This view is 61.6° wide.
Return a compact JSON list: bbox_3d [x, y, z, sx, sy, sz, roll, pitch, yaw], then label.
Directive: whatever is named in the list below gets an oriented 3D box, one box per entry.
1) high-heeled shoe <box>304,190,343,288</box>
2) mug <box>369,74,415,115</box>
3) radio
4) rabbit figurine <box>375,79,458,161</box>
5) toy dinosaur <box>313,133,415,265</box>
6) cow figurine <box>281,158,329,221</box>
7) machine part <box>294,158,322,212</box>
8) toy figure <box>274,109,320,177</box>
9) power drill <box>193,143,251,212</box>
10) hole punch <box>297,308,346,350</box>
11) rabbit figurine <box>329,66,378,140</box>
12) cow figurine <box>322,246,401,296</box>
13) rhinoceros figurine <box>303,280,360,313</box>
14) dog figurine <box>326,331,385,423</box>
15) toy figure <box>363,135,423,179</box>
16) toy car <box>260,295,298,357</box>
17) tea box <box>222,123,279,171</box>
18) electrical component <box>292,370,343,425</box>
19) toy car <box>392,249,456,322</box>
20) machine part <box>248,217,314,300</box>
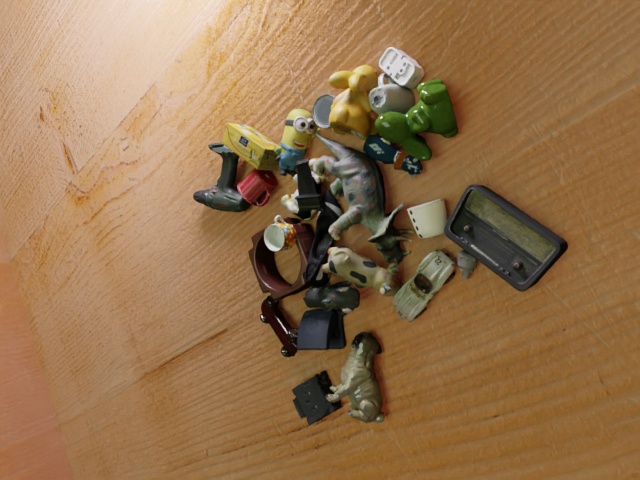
[{"bbox_3d":[-0.003,-0.004,1.393,0.086,0.145,0.248,-7,92,38],"label":"high-heeled shoe"},{"bbox_3d":[0.162,-0.336,1.256,0.081,0.107,0.109,-7,92,37],"label":"mug"},{"bbox_3d":[0.384,-0.006,1.135,0.230,0.073,0.131,42,118,28],"label":"radio"},{"bbox_3d":[0.213,-0.264,1.208,0.170,0.121,0.158,-18,121,13],"label":"rabbit figurine"},{"bbox_3d":[0.100,-0.130,1.326,0.192,0.131,0.405,-23,75,24],"label":"toy dinosaur"},{"bbox_3d":[-0.027,-0.135,1.449,0.098,0.068,0.167,45,122,20],"label":"cow figurine"},{"bbox_3d":[-0.035,-0.141,1.393,0.084,0.039,0.138,4,108,32],"label":"machine part"},{"bbox_3d":[-0.072,-0.266,1.463,0.089,0.082,0.180,34,116,29],"label":"toy figure"},{"bbox_3d":[-0.307,-0.189,1.647,0.232,0.086,0.207,21,109,32],"label":"power drill"},{"bbox_3d":[-0.001,0.244,1.456,0.142,0.092,0.115,-11,84,42],"label":"hole punch"},{"bbox_3d":[0.082,-0.347,1.299,0.122,0.162,0.173,22,85,32],"label":"rabbit figurine"},{"bbox_3d":[0.112,0.077,1.314,0.085,0.195,0.127,-65,8,-14],"label":"cow figurine"},{"bbox_3d":[0.035,0.146,1.397,0.190,0.112,0.073,-3,90,49],"label":"rhinoceros figurine"},{"bbox_3d":[0.126,0.349,1.369,0.172,0.121,0.190,31,97,-4],"label":"dog figurine"},{"bbox_3d":[0.178,-0.202,1.279,0.155,0.064,0.058,28,74,14],"label":"toy figure"},{"bbox_3d":[-0.111,0.247,1.549,0.202,0.053,0.089,49,129,37],"label":"toy car"},{"bbox_3d":[-0.189,-0.267,1.544,0.170,0.098,0.068,40,116,30],"label":"tea box"},{"bbox_3d":[-0.015,0.446,1.504,0.134,0.058,0.115,-42,68,33],"label":"electrical component"},{"bbox_3d":[0.243,0.109,1.268,0.074,0.056,0.201,47,120,25],"label":"toy car"},{"bbox_3d":[-0.094,0.051,1.509,0.201,0.087,0.201,-29,77,35],"label":"machine part"}]
